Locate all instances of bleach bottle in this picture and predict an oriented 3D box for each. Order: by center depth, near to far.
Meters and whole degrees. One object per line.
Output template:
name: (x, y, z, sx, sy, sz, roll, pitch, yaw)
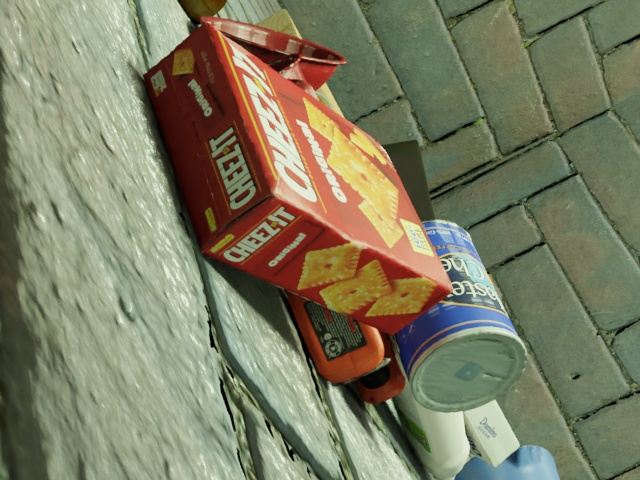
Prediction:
bleach bottle: (0.106, 0.161, 1.106, 0.103, 0.068, 0.251, 47, -20, 46)

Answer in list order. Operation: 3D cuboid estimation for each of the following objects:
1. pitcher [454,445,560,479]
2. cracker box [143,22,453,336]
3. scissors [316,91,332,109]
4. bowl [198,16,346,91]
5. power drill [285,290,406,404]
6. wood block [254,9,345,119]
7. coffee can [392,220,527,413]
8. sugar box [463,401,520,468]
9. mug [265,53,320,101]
pitcher: (0.249, 0.378, 1.262, 0.149, 0.145, 0.243, 43, 21, -36)
cracker box: (-0.011, -0.038, 0.756, 0.213, 0.072, 0.164, 28, 31, -48)
scissors: (0.029, -0.142, 1.337, 0.016, 0.201, 0.096, 37, -55, 49)
bowl: (-0.056, -0.187, 1.124, 0.162, 0.162, 0.055, -98, -156, -72)
power drill: (0.017, 0.055, 0.925, 0.184, 0.057, 0.187, 64, 6, 10)
wood block: (-0.031, -0.175, 1.362, 0.206, 0.091, 0.090, 58, 8, -41)
coffee can: (0.109, 0.066, 0.941, 0.102, 0.103, 0.140, 57, 10, -44)
sugar box: (0.144, 0.187, 1.215, 0.093, 0.048, 0.176, 60, -15, -20)
mug: (-0.038, -0.122, 1.010, 0.117, 0.093, 0.081, 0, -60, 50)
